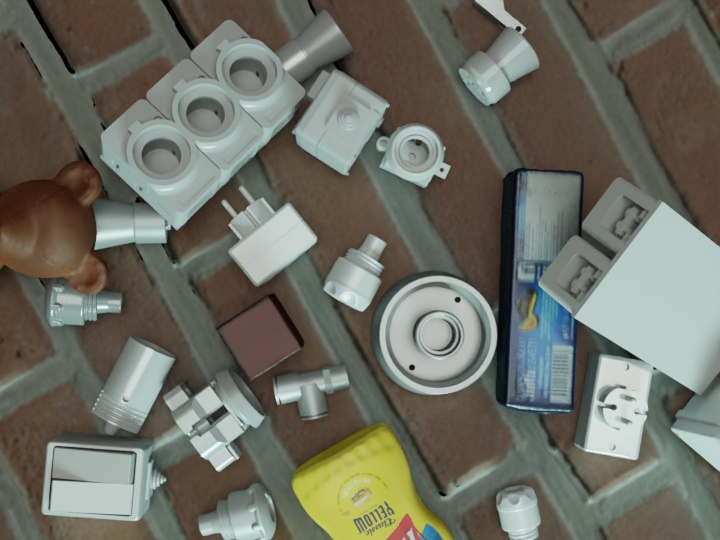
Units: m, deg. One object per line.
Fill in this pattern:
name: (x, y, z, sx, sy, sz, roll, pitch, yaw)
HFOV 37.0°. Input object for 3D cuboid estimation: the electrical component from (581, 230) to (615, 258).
electrical component: (0.210, -0.011, 0.917, 0.047, 0.055, 0.055, -5, 89, 1)

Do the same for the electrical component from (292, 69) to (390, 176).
electrical component: (-0.019, -0.123, 0.889, 0.061, 0.096, 0.061, 33, 88, -1)

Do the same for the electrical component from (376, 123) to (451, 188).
electrical component: (0.045, -0.098, 0.911, 0.066, 0.055, 0.048, 25, 88, -1)

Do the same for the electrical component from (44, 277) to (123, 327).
electrical component: (-0.232, 0.025, 0.904, 0.062, 0.048, 0.048, 4, 88, -10)

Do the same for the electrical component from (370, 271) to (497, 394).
electrical component: (0.064, 0.054, 0.906, 0.108, 0.060, 0.108, 0, 89, -2)

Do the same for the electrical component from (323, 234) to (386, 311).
electrical component: (0.000, 0.000, 0.913, 0.043, 0.043, 0.062, 30, 86, -1)

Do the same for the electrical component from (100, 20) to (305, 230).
electrical component: (-0.129, -0.121, 0.884, 0.089, 0.062, 0.150, 43, 73, -1)

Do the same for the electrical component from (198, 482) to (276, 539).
electrical component: (-0.104, 0.208, 0.904, 0.062, 0.048, 0.048, -14, 89, 4)

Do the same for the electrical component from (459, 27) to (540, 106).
electrical component: (0.119, -0.174, 0.922, 0.055, 0.045, 0.045, -40, 90, -2)

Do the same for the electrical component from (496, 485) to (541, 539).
electrical component: (0.138, 0.217, 0.918, 0.035, 0.035, 0.061, -12, 91, -3)

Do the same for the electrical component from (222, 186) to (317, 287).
electrical component: (-0.085, -0.035, 0.909, 0.066, 0.047, 0.076, -39, 90, -3)

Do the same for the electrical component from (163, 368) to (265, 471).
electrical component: (-0.117, 0.119, 0.899, 0.057, 0.058, 0.078, -37, 90, 0)

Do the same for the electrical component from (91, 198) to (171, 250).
electrical component: (-0.193, -0.040, 0.908, 0.065, 0.044, 0.044, -1, 89, -7)

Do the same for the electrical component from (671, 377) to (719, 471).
electrical component: (0.317, 0.135, 0.888, 0.078, 0.113, 0.057, 40, 85, -1)

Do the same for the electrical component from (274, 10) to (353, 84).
electrical component: (-0.044, -0.185, 0.918, 0.065, 0.044, 0.044, -36, 90, 2)

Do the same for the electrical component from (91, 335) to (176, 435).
electrical component: (-0.192, 0.101, 0.903, 0.043, 0.043, 0.081, 27, 88, -1)

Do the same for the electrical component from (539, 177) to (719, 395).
electrical component: (0.240, 0.014, 0.863, 0.186, 0.060, 0.105, 29, 101, -38)

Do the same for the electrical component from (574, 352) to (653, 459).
electrical component: (0.218, 0.115, 0.903, 0.047, 0.076, 0.083, 10, 88, -2)

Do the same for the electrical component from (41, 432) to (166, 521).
electrical component: (-0.210, 0.172, 0.892, 0.096, 0.061, 0.061, 5, 88, -2)
